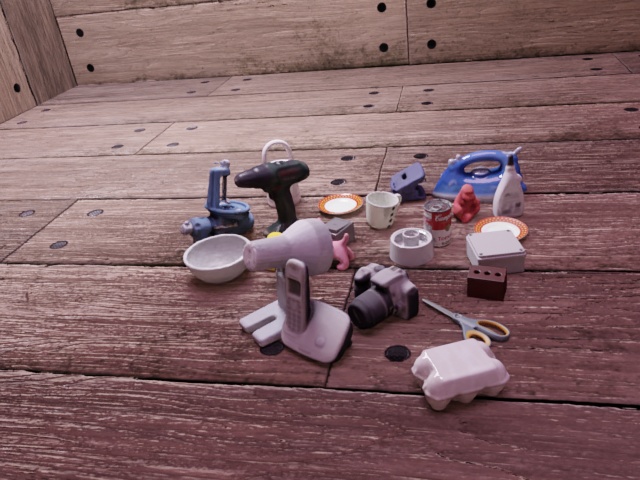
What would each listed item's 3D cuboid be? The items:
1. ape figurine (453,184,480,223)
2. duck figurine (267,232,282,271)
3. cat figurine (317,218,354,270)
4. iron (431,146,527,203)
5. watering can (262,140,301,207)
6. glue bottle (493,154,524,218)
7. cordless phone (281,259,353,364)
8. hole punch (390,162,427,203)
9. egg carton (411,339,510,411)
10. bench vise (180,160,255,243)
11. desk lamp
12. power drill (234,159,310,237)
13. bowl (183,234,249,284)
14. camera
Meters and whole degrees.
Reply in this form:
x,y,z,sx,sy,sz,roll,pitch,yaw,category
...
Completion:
x,y,z,sx,sy,sz,roll,pitch,yaw,category
0.386,-0.102,1.512,0.078,0.092,0.076,-9,29,-3,ape figurine
-0.099,0.021,1.404,0.104,0.086,0.077,-8,29,-2,duck figurine
0.013,0.005,1.376,0.127,0.118,0.067,3,31,18,cat figurine
0.442,-0.189,1.603,0.258,0.142,0.118,-2,30,10,iron
-0.113,-0.199,1.687,0.172,0.194,0.101,22,40,41,watering can
0.487,-0.139,1.472,0.078,0.173,0.037,-9,29,-3,glue bottle
-0.011,0.132,1.088,0.147,0.185,0.094,16,36,34,cordless phone
0.253,-0.167,1.656,0.101,0.091,0.108,-6,29,1,hole punch
0.238,0.229,0.982,0.150,0.069,0.107,-12,30,-10,egg carton
-0.265,-0.086,1.492,0.121,0.220,0.208,9,33,27,bench vise
-0.071,0.076,1.170,0.204,0.214,0.117,-25,34,-29,desk lamp
-0.117,-0.113,1.519,0.075,0.209,0.230,21,40,40,power drill
-0.240,0.056,1.384,0.167,0.075,0.167,-5,29,3,bowl
0.113,0.113,1.181,0.137,0.101,0.142,-28,35,-32,camera
